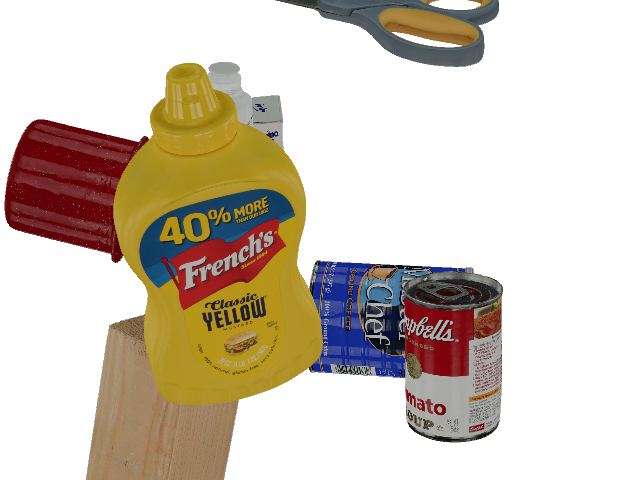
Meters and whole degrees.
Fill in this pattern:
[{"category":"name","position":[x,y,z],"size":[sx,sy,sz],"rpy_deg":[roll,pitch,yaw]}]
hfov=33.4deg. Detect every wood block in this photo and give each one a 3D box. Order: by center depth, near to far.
[{"category":"wood block","position":[-0.138,0.174,0.930],"size":[0.090,0.206,0.090],"rpy_deg":[20,18,28]}]

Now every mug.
[{"category":"mug","position":[-0.172,-0.042,0.770],"size":[0.081,0.093,0.117],"rpy_deg":[14,20,-2]}]

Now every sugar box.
[{"category":"sugar box","position":[-0.062,-0.072,1.247],"size":[0.048,0.176,0.093],"rpy_deg":[-5,26,-2]}]

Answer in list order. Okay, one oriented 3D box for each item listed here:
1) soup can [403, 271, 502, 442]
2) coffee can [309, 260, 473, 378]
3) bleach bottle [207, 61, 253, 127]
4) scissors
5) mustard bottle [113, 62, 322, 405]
[{"category":"soup can","position":[0.092,0.080,0.745],"size":[0.068,0.102,0.068],"rpy_deg":[-2,18,0]},{"category":"coffee can","position":[0.064,0.072,0.953],"size":[0.140,0.103,0.102],"rpy_deg":[3,0,9]},{"category":"bleach bottle","position":[-0.091,-0.054,1.027],"size":[0.068,0.251,0.102],"rpy_deg":[4,33,2]},{"category":"scissors","position":[0.027,-0.158,0.689],"size":[0.202,0.016,0.096],"rpy_deg":[28,49,31]},{"category":"mustard bottle","position":[-0.054,-0.003,0.544],"size":[0.096,0.191,0.058],"rpy_deg":[-14,39,-10]}]
